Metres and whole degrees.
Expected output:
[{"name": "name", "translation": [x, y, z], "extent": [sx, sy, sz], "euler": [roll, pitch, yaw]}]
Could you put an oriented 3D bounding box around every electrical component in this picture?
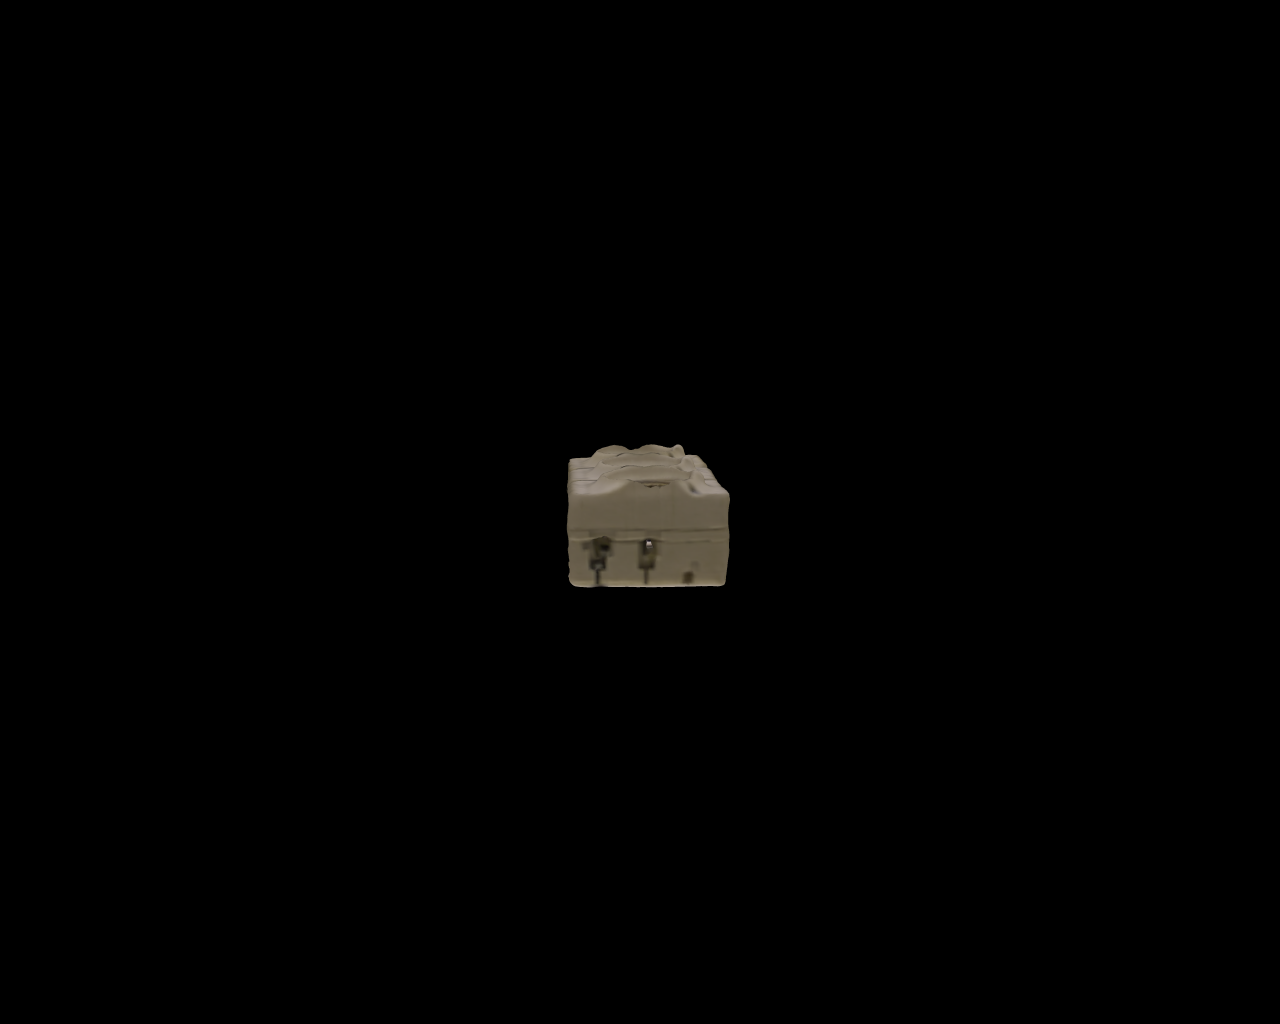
[{"name": "electrical component", "translation": [0.001, -0.003, 0.650], "extent": [0.089, 0.061, 0.150], "euler": [-1, 11, -4]}]
